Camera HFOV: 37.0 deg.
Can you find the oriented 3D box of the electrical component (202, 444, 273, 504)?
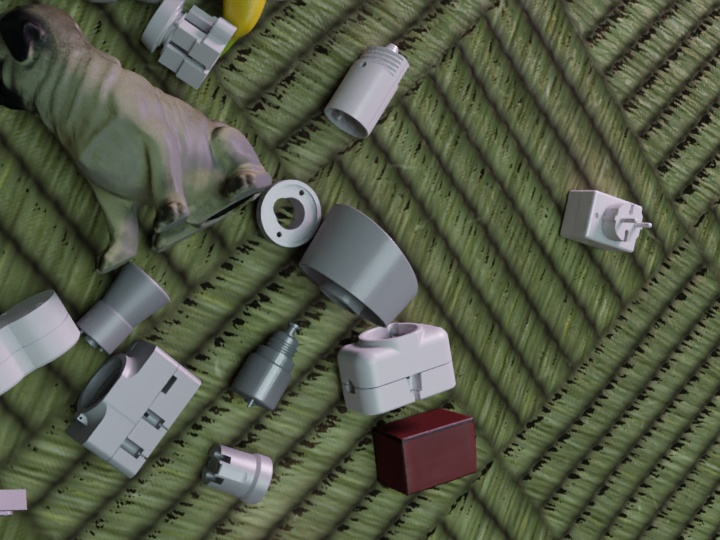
[{"bbox_3d":[-0.100,0.164,0.872,0.046,0.040,0.040,24,81,-24],"label":"electrical component"}]

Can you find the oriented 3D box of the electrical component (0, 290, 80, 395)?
[{"bbox_3d":[-0.274,0.052,0.752,0.138,0.052,0.073,-35,110,-24],"label":"electrical component"}]

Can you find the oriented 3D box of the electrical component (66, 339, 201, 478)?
[{"bbox_3d":[-0.175,0.101,0.816,0.056,0.050,0.089,43,72,-26],"label":"electrical component"}]

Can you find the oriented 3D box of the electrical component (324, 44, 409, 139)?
[{"bbox_3d":[0.009,-0.157,0.910,0.043,0.043,0.081,38,75,-27],"label":"electrical component"}]

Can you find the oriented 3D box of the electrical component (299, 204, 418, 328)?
[{"bbox_3d":[0.000,0.000,0.886,0.099,0.099,0.064,41,80,-27],"label":"electrical component"}]

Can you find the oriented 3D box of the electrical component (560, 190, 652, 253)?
[{"bbox_3d":[0.247,-0.046,1.040,0.066,0.077,0.047,15,86,-31],"label":"electrical component"}]

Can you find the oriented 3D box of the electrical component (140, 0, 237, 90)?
[{"bbox_3d":[-0.132,-0.176,0.817,0.055,0.066,0.048,33,46,-12],"label":"electrical component"}]

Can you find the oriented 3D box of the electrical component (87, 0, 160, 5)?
[{"bbox_3d":[-0.177,-0.219,0.794,0.055,0.045,0.045,-7,97,-30],"label":"electrical component"}]

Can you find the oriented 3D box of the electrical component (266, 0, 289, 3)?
[{"bbox_3d":[-0.070,-0.244,0.856,0.045,0.045,0.055,-10,99,-30],"label":"electrical component"}]

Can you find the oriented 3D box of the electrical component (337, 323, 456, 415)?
[{"bbox_3d":[0.031,0.082,0.935,0.095,0.054,0.059,-16,101,-29],"label":"electrical component"}]

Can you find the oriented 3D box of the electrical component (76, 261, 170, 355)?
[{"bbox_3d":[-0.182,0.031,0.813,0.065,0.044,0.044,-48,115,-14],"label":"electrical component"}]

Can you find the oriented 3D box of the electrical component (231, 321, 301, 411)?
[{"bbox_3d":[-0.073,0.078,0.881,0.040,0.040,0.078,37,75,-28],"label":"electrical component"}]
